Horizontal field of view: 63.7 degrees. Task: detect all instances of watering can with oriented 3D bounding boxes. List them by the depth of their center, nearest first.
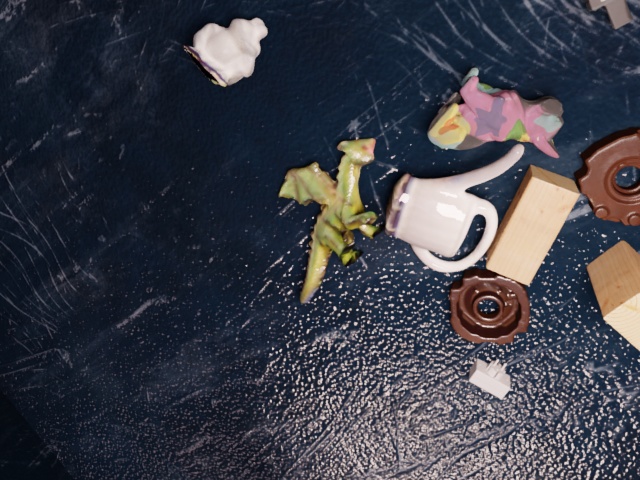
[{"bbox_3d":[0.251,-0.073,1.031,0.225,0.106,0.339,20,132,10],"label":"watering can"}]

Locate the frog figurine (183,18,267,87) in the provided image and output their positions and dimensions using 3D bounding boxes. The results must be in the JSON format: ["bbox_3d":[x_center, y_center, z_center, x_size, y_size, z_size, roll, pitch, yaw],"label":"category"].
[{"bbox_3d":[-0.189,-0.411,1.092,0.138,0.121,0.160,43,83,9],"label":"frog figurine"}]

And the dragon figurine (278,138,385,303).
[{"bbox_3d":[0.004,-0.059,1.164,0.245,0.123,0.404,50,117,15],"label":"dragon figurine"}]
